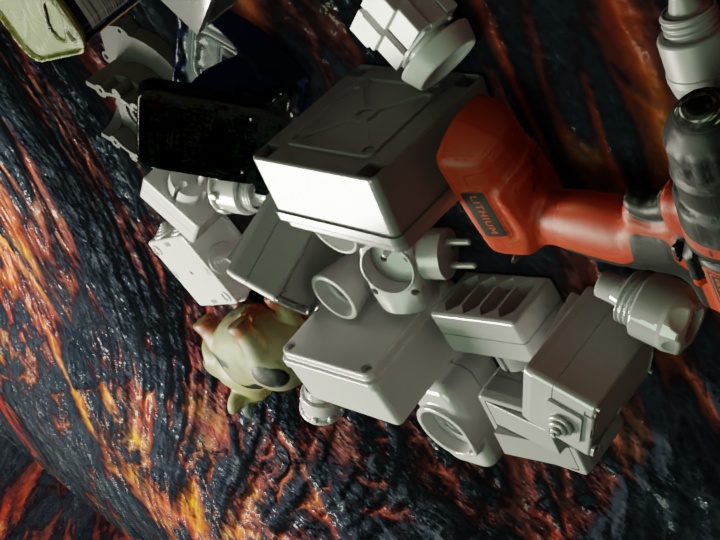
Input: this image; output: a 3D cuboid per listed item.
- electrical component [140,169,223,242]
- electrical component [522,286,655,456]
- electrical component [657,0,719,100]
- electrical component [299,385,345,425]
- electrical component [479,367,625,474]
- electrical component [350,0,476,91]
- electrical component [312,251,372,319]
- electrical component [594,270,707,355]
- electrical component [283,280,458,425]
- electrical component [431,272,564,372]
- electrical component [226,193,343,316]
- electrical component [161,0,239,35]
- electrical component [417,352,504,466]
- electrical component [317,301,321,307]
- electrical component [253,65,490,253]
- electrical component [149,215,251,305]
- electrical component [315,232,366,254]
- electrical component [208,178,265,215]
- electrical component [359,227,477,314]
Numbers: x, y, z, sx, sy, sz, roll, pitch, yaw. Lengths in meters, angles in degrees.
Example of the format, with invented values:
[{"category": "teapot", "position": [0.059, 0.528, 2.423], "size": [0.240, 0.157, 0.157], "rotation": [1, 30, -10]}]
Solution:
[{"category": "electrical component", "position": [-0.150, -0.073, 0.939], "size": [0.066, 0.047, 0.076], "rotation": [42, 154, 2]}, {"category": "electrical component", "position": [0.141, 0.067, 0.687], "size": [0.061, 0.096, 0.061], "rotation": [29, 151, 26]}, {"category": "electrical component", "position": [0.150, -0.107, 0.483], "size": [0.035, 0.035, 0.061], "rotation": [10, 137, 48]}, {"category": "electrical component", "position": [-0.039, 0.123, 1.087], "size": [0.048, 0.048, 0.062], "rotation": [29, 144, 26]}, {"category": "electrical component", "position": [0.134, 0.104, 0.794], "size": [0.096, 0.061, 0.061], "rotation": [13, 141, 46]}, {"category": "electrical component", "position": [0.031, -0.134, 0.597], "size": [0.055, 0.048, 0.066], "rotation": [49, 155, 5]}, {"category": "electrical component", "position": [0.000, 0.000, 0.819], "size": [0.044, 0.065, 0.044], "rotation": [33, 152, 20]}, {"category": "electrical component", "position": [0.170, 0.020, 0.637], "size": [0.062, 0.043, 0.043], "rotation": [27, 150, 31]}, {"category": "electrical component", "position": [0.015, 0.054, 0.832], "size": [0.109, 0.108, 0.056], "rotation": [11, 142, 48]}, {"category": "electrical component", "position": [0.107, 0.046, 0.759], "size": [0.083, 0.047, 0.075], "rotation": [5, 135, 52]}, {"category": "electrical component", "position": [-0.052, -0.023, 0.833], "size": [0.061, 0.096, 0.062], "rotation": [28, 180, 28]}, {"category": "electrical component", "position": [-0.091, -0.219, 0.618], "size": [0.089, 0.061, 0.150], "rotation": [44, 154, -2]}, {"category": "electrical component", "position": [0.086, 0.111, 0.874], "size": [0.054, 0.059, 0.095], "rotation": [8, 137, 50]}, {"category": "electrical component", "position": [-0.014, 0.054, 0.919], "size": [0.077, 0.043, 0.079], "rotation": [76, 179, -48]}, {"category": "electrical component", "position": [0.012, -0.071, 0.647], "size": [0.109, 0.109, 0.056], "rotation": [15, 141, 44]}, {"category": "electrical component", "position": [-0.145, -0.012, 1.024], "size": [0.099, 0.048, 0.100], "rotation": [52, 152, -19]}, {"category": "electrical component", "position": [0.018, -0.046, 0.711], "size": [0.079, 0.077, 0.043], "rotation": [23, 148, 35]}, {"category": "electrical component", "position": [-0.089, -0.065, 0.871], "size": [0.062, 0.048, 0.048], "rotation": [13, 142, 35]}, {"category": "electrical component", "position": [0.044, -0.011, 0.760], "size": [0.079, 0.044, 0.077], "rotation": [1, 121, 29]}]
